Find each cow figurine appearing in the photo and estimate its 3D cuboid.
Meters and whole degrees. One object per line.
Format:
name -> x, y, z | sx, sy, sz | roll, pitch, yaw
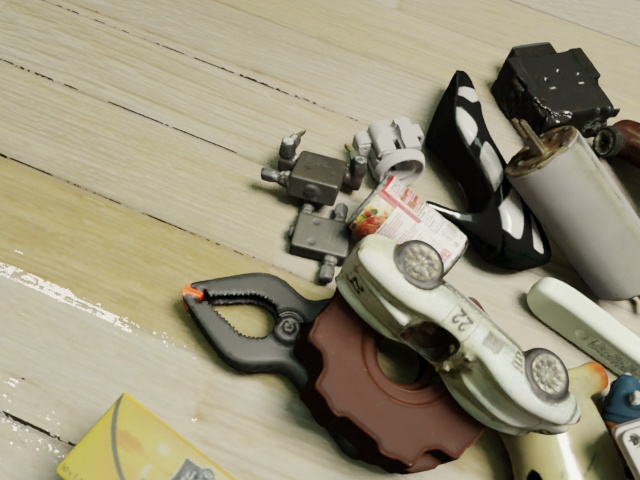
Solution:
cow figurine -> 0.193, 0.203, 0.427 | 0.127, 0.085, 0.195 | -3, 64, -16

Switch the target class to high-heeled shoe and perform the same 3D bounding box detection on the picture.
high-heeled shoe -> 0.194, -0.086, 0.596 | 0.145, 0.086, 0.249 | 20, 61, -5

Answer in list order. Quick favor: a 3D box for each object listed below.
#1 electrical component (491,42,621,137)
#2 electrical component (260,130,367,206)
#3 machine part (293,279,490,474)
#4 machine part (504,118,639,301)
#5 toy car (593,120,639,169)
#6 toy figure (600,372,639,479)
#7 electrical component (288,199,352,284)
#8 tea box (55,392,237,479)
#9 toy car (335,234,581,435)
electrical component -> 0.287, -0.187, 0.673 | 0.115, 0.058, 0.134 | -13, 64, -17
electrical component -> -0.003, -0.078, 0.570 | 0.102, 0.045, 0.078 | 19, 34, 8
machine part -> 0.069, 0.100, 0.454 | 0.179, 0.056, 0.179 | 6, 64, -13
machine part -> 0.261, -0.024, 0.529 | 0.243, 0.079, 0.079 | 48, 62, -13
toy car -> 0.396, -0.084, 0.593 | 0.089, 0.053, 0.202 | 2, 32, -16
toy figure -> 0.282, 0.193, 0.456 | 0.058, 0.064, 0.154 | -15, 64, -1
electrical component -> -0.001, -0.002, 0.550 | 0.063, 0.021, 0.094 | 13, 60, 0
tea box -> -0.093, 0.195, 0.385 | 0.170, 0.098, 0.068 | 33, 62, 13
toy car -> 0.099, 0.074, 0.401 | 0.202, 0.073, 0.056 | 42, 59, 5
